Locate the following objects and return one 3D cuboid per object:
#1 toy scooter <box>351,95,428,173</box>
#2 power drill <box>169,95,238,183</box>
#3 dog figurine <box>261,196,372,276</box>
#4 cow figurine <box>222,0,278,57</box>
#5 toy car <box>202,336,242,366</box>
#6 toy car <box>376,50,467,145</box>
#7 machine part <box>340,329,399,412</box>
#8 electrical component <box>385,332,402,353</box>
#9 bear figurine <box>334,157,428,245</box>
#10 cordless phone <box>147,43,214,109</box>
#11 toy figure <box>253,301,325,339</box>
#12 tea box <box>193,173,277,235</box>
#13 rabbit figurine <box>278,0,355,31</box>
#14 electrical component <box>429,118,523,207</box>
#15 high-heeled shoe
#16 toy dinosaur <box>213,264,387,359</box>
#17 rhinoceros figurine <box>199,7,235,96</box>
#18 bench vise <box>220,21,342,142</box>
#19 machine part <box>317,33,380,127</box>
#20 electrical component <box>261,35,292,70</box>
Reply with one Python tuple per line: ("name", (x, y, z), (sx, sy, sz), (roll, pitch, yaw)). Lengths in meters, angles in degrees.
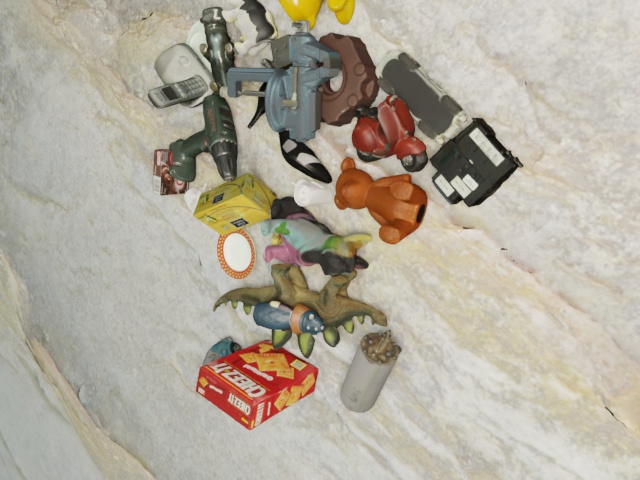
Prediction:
("toy scooter", (0.114, -0.199, 0.954), (0.184, 0.075, 0.135), (29, 147, 51))
("power drill", (-0.271, -0.207, 1.251), (0.207, 0.086, 0.232), (-27, 63, 45))
("dog figurine", (-0.002, -0.003, 1.099), (0.219, 0.192, 0.108), (9, 124, 6))
("cow figurine", (-0.155, -0.490, 1.157), (0.098, 0.068, 0.167), (-23, 86, 31))
("toy car", (-0.240, 0.329, 1.320), (0.109, 0.103, 0.161), (-38, 72, 35))
("toy car", (0.177, -0.256, 0.956), (0.073, 0.056, 0.202), (-47, 71, 25))
("machine part", (0.093, 0.260, 1.046), (0.079, 0.079, 0.243), (40, 135, 25))
("electrical component", (0.120, 0.229, 1.088), (0.094, 0.021, 0.063), (-48, 70, 31))
("bear figurine", (0.096, -0.081, 0.999), (0.196, 0.132, 0.120), (24, 109, 25))
("cordless phone", (-0.343, -0.364, 1.231), (0.089, 0.184, 0.146), (-34, 93, 40))
("toy figure", (-0.059, 0.154, 1.071), (0.155, 0.064, 0.058), (5, 56, 22))
("tea box", (-0.193, -0.078, 1.218), (0.170, 0.098, 0.068), (-19, 47, 38))
("rabbit figurine", (0.003, -0.490, 1.017), (0.173, 0.122, 0.162), (-33, 79, 16))
("electrical component", (0.256, -0.123, 0.915), (0.134, 0.058, 0.115), (-44, 69, 32))
("high-heeled shoe", (-0.040, -0.236, 1.128), (0.249, 0.086, 0.145), (38, 87, 7))
("toy dinosaur", (-0.061, 0.140, 1.158), (0.472, 0.105, 0.198), (10, 103, 35))
("rhinoceros figurine", (-0.219, -0.417, 1.198), (0.073, 0.112, 0.190), (-9, 108, 6))
("bench vise", (-0.085, -0.302, 1.024), (0.241, 0.129, 0.223), (8, 121, 20))
("machine part", (0.029, -0.313, 1.056), (0.180, 0.056, 0.179), (6, 100, 37))
("electrical component", (-0.074, -0.388, 1.126), (0.102, 0.045, 0.078), (-4, 95, 33))
